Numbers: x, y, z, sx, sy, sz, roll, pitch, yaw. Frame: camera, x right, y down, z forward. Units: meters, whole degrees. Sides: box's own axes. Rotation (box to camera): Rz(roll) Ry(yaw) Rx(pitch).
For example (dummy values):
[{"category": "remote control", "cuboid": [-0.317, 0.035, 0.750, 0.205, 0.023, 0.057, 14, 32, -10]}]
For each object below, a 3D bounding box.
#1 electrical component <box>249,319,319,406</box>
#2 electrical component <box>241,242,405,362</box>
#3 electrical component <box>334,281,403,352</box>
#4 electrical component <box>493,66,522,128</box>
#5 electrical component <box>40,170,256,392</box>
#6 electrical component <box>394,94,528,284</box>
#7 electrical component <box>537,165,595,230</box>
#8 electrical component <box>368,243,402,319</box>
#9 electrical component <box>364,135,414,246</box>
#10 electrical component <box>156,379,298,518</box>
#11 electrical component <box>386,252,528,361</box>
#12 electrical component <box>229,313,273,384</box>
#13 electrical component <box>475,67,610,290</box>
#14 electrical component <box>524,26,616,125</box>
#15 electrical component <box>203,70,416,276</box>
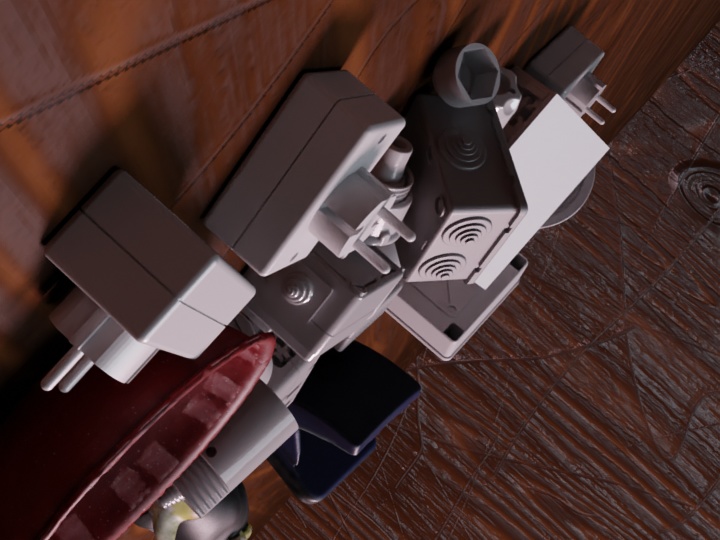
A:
[{"category": "electrical component", "cuboid": [-0.071, 0.074, 0.720, 0.056, 0.050, 0.089, -44, 171, -34]}, {"category": "electrical component", "cuboid": [-0.027, 0.010, 0.618, 0.061, 0.062, 0.096, -51, 171, 20]}, {"category": "electrical component", "cuboid": [-0.016, 0.033, 0.836, 0.066, 0.047, 0.076, -40, 168, -46]}, {"category": "electrical component", "cuboid": [0.074, -0.102, 0.695, 0.043, 0.043, 0.062, -43, 171, -36]}, {"category": "electrical component", "cuboid": [-0.085, 0.015, 0.386, 0.075, 0.047, 0.083, -48, 172, -4]}, {"category": "electrical component", "cuboid": [0.051, -0.048, 0.647, 0.048, 0.099, 0.099, -3, 151, -20]}, {"category": "electrical component", "cuboid": [0.144, -0.085, 0.938, 0.108, 0.108, 0.060, -47, 178, -8]}, {"category": "electrical component", "cuboid": [0.000, 0.000, 0.746, 0.047, 0.055, 0.055, -46, 172, -41]}, {"category": "electrical component", "cuboid": [0.011, -0.048, 0.614, 0.048, 0.048, 0.062, -39, 160, -51]}, {"category": "electrical component", "cuboid": [-0.077, 0.097, 0.580, 0.081, 0.043, 0.043, -41, 170, -19]}, {"category": "electrical component", "cuboid": [0.073, 0.004, 0.954, 0.108, 0.109, 0.056, -46, 169, -19]}, {"category": "electrical component", "cuboid": [-0.075, 0.047, 0.618, 0.044, 0.044, 0.065, -47, 167, -14]}, {"category": "electrical component", "cuboid": [0.108, -0.073, 0.849, 0.150, 0.061, 0.089, -50, 135, 8]}, {"category": "electrical component", "cuboid": [0.179, -0.151, 0.897, 0.066, 0.077, 0.047, -44, 171, -31]}, {"category": "electrical component", "cuboid": [-0.010, -0.031, 0.467, 0.083, 0.076, 0.047, -52, 171, 22]}]
